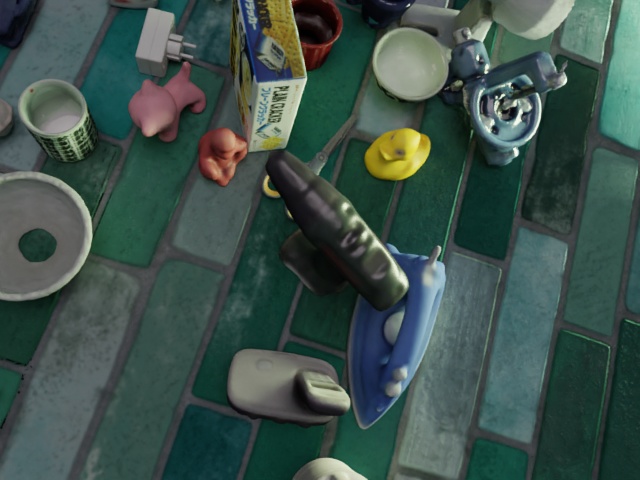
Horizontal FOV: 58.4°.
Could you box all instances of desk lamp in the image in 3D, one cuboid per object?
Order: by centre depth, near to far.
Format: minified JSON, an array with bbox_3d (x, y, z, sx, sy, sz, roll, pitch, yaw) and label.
[{"bbox_3d":[0.247,-0.356,0.870,0.203,0.213,0.118,5,76,-9],"label":"desk lamp"}]

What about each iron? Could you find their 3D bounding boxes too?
[{"bbox_3d":[0.107,0.128,0.766,0.119,0.141,0.258,18,74,-6],"label":"iron"}]

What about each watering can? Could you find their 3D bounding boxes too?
[{"bbox_3d":[0.029,0.320,0.678,0.173,0.194,0.101,-23,82,-15],"label":"watering can"}]

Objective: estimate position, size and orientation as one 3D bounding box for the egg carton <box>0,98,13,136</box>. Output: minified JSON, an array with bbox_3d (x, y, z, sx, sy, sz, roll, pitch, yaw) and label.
[{"bbox_3d":[-0.493,-0.173,0.761,0.150,0.069,0.107,34,73,-1],"label":"egg carton"}]

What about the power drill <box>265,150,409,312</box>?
[{"bbox_3d":[0.007,0.003,0.742,0.229,0.208,0.076,44,73,2],"label":"power drill"}]

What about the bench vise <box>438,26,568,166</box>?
[{"bbox_3d":[0.254,-0.227,0.838,0.122,0.219,0.207,-43,87,-17],"label":"bench vise"}]

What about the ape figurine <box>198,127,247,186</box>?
[{"bbox_3d":[-0.138,-0.128,0.806,0.078,0.092,0.076,-25,82,-15],"label":"ape figurine"}]

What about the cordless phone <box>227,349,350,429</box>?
[{"bbox_3d":[-0.039,0.182,0.702,0.148,0.185,0.094,8,75,-8],"label":"cordless phone"}]

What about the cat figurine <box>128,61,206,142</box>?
[{"bbox_3d":[-0.216,-0.193,0.793,0.067,0.117,0.128,35,73,-1],"label":"cat figurine"}]

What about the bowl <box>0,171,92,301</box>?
[{"bbox_3d":[-0.375,0.001,0.739,0.167,0.074,0.167,3,76,-10],"label":"bowl"}]

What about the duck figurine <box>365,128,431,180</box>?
[{"bbox_3d":[0.124,-0.139,0.862,0.105,0.086,0.077,-20,81,-15],"label":"duck figurine"}]

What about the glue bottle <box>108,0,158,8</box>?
[{"bbox_3d":[-0.272,-0.391,0.801,0.078,0.173,0.037,-5,77,-11],"label":"glue bottle"}]

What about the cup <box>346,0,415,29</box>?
[{"bbox_3d":[0.089,-0.377,0.907,0.118,0.095,0.091,-20,81,-15],"label":"cup"}]

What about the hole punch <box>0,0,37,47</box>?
[{"bbox_3d":[-0.461,-0.342,0.796,0.101,0.091,0.109,14,75,-7],"label":"hole punch"}]
